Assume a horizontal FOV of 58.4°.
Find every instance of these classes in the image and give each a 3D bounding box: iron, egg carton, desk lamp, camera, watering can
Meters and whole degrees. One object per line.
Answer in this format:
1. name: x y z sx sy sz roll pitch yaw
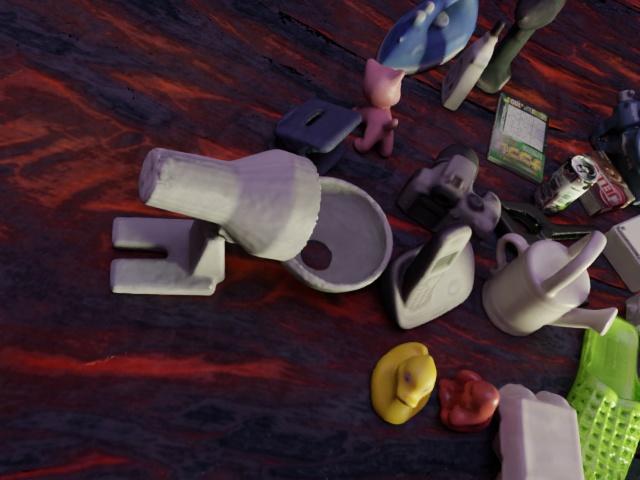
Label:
1. iron: 0.202 -0.395 1.023 0.118 0.141 0.259 44 56 8
2. egg carton: 0.266 0.258 0.711 0.107 0.069 0.150 15 57 -13
3. desk lamp: -0.123 -0.020 0.635 0.204 0.213 0.118 2 61 -20
4. camera: 0.212 -0.081 0.869 0.143 0.100 0.137 33 55 0
5. watering can: 0.318 0.055 0.774 0.173 0.194 0.101 29 55 -3

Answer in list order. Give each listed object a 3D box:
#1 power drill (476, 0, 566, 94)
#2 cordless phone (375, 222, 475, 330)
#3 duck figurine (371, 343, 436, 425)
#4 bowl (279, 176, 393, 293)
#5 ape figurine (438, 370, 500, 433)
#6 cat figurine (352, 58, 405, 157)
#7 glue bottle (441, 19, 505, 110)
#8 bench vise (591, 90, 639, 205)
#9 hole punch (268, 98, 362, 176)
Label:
1. power drill: 0.354 -0.368 1.026 0.075 0.208 0.230 40 55 5
2. cordless phone: 0.162 0.030 0.733 0.148 0.185 0.094 -23 71 -30
3. duck figurine: 0.112 0.165 0.695 0.077 0.086 0.105 32 55 -1
4. bowl: 0.007 0.003 0.756 0.168 0.074 0.167 10 58 -16
5. ape figurine: 0.186 0.197 0.702 0.078 0.092 0.076 -36 78 -33
6. cat figurine: 0.096 -0.213 0.891 0.067 0.117 0.127 3 60 -19
7. glue bottle: 0.262 -0.304 0.974 0.037 0.173 0.078 18 56 -10
8. bench vise: 0.590 -0.193 1.008 0.122 0.219 0.207 -21 70 -30
9. hole punch: -0.008 -0.159 0.835 0.101 0.091 0.109 39 55 4
